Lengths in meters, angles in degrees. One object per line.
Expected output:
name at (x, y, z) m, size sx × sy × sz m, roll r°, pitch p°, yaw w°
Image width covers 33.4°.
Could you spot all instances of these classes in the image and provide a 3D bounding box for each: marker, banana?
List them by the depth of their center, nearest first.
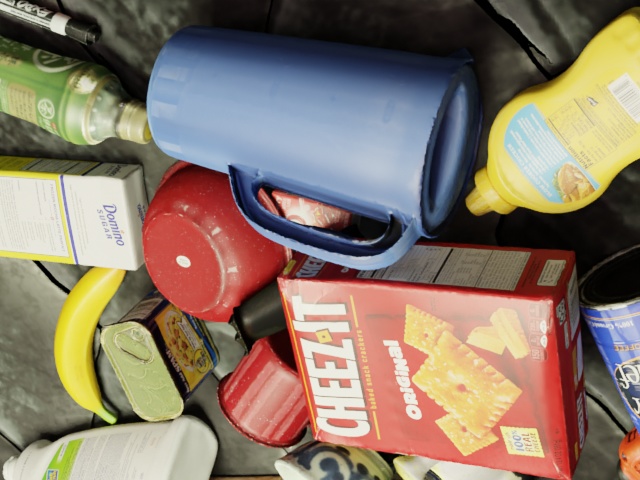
marker at (-0.246, -0.197, 0.931) m, size 0.121 × 0.020 × 0.020 m, roll 22°, pitch 122°, yaw 13°
banana at (-0.230, 0.096, 1.063) m, size 0.069 × 0.037 × 0.198 m, roll 7°, pitch 121°, yaw -3°

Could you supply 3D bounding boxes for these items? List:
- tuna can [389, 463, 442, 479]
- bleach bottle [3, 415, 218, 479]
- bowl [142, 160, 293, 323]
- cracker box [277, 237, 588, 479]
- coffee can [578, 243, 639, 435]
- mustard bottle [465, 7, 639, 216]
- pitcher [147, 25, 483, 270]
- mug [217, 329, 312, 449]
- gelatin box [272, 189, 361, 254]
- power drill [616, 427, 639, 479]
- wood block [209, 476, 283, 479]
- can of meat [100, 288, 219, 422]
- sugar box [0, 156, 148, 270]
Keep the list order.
tuna can at (0.081, 0.253, 1.001) m, size 0.086 × 0.033 × 0.086 m, roll 10°, pitch 119°, yaw 19°
bleach bottle at (-0.229, 0.234, 1.103) m, size 0.251 × 0.102 × 0.068 m, roll -6°, pitch 141°, yaw 33°
bowl at (-0.102, 0.011, 0.929) m, size 0.162 × 0.055 × 0.162 m, roll 16°, pitch 120°, yaw 31°
cracker box at (0.087, 0.087, 0.807) m, size 0.214 × 0.072 × 0.164 m, roll 3°, pitch 122°, yaw 25°
coffee can at (0.264, 0.081, 0.793) m, size 0.103 × 0.102 × 0.140 m, roll -20°, pitch 105°, yaw 30°
mustard bottle at (0.182, -0.075, 0.778) m, size 0.192 × 0.058 × 0.096 m, roll -38°, pitch 94°, yaw 33°
pitcher at (-0.009, -0.083, 0.810) m, size 0.243 × 0.149 × 0.145 m, roll 14°, pitch 116°, yaw 22°
mug at (-0.023, 0.132, 0.957) m, size 0.117 × 0.093 × 0.082 m, roll 32°, pitch 119°, yaw -2°
gelatin box at (-0.006, 0.001, 0.917) m, size 0.073 × 0.030 × 0.089 m, roll 15°, pitch 120°, yaw 17°
power drill at (0.281, 0.262, 0.905) m, size 0.184 × 0.057 × 0.188 m, roll 45°, pitch 121°, yaw 2°
wood block at (-0.130, 0.304, 1.087) m, size 0.206 × 0.090 × 0.090 m, roll -7°, pitch 112°, yaw 26°
can of meat at (-0.146, 0.103, 0.997) m, size 0.058 × 0.083 × 0.102 m, roll -14°, pitch 108°, yaw 29°
sugar box at (-0.245, -0.028, 1.000) m, size 0.176 × 0.048 × 0.093 m, roll 5°, pitch 116°, yaw 18°
